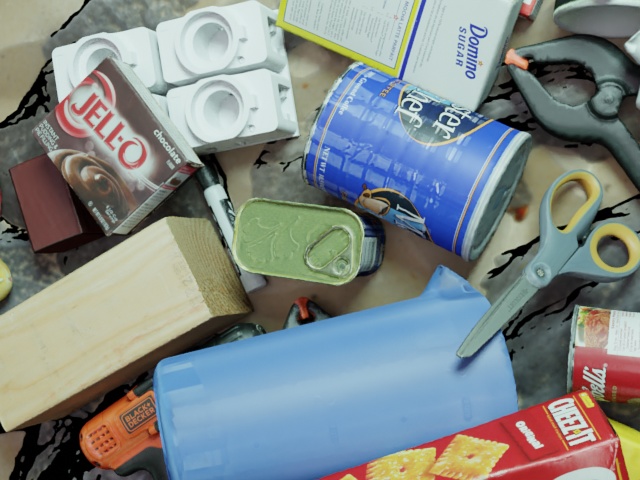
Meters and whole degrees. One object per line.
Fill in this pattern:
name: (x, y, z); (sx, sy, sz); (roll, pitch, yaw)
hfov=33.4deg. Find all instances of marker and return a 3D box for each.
marker: (-0.077, -0.014, 0.885); (0.020, 0.020, 0.121); (-26, 83, 16)

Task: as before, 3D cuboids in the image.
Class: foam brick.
foam brick: (-0.222, -0.033, 0.913); (0.051, 0.053, 0.078); (-19, 84, 17)

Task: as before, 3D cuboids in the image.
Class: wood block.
wood block: (-0.173, 0.069, 0.879); (0.206, 0.090, 0.090); (-29, 81, 16)

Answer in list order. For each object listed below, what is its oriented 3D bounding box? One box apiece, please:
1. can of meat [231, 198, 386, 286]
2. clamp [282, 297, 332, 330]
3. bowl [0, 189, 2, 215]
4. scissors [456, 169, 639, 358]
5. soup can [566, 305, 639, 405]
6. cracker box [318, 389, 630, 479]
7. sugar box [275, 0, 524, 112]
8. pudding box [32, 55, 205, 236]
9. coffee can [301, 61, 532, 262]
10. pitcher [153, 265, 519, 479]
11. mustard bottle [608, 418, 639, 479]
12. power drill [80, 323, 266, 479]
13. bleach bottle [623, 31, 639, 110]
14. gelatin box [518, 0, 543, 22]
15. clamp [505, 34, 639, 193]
can of meat: (-0.005, 0.001, 0.829); (0.102, 0.083, 0.057); (7, 92, 17)
clamp: (0.023, 0.145, 0.835); (0.164, 0.036, 0.210); (-8, 77, -8)
bowl: (-0.370, -0.034, 0.959); (0.162, 0.055, 0.162); (0, 91, 17)
scissors: (0.169, 0.031, 0.746); (0.096, 0.201, 0.016); (35, 145, -5)
soup can: (0.232, 0.085, 0.763); (0.102, 0.068, 0.068); (5, 92, 17)
cracker box: (0.103, 0.212, 0.703); (0.213, 0.072, 0.164); (-18, 112, 2)
sugar box: (0.059, -0.176, 0.812); (0.176, 0.048, 0.093); (26, 125, 13)
pudding box: (-0.158, -0.072, 0.834); (0.090, 0.039, 0.113); (-41, 79, 14)
coffee can: (0.072, -0.059, 0.794); (0.140, 0.102, 0.103); (26, 98, 16)
pitcher: (0.012, 0.127, 0.756); (0.242, 0.145, 0.149); (-10, 44, -7)
mustard bottle: (0.175, 0.221, 0.787); (0.096, 0.058, 0.192); (25, 98, 2)
power drill: (-0.083, 0.183, 0.872); (0.184, 0.057, 0.188); (-35, 79, 11)
bleach bottle: (0.294, -0.043, 0.725); (0.103, 0.068, 0.251); (-42, 87, 12)
gelatin box: (0.145, -0.220, 0.807); (0.073, 0.030, 0.089); (25, 98, 17)
clamp: (0.213, -0.091, 0.783); (0.171, 0.039, 0.120); (17, 91, 14)
